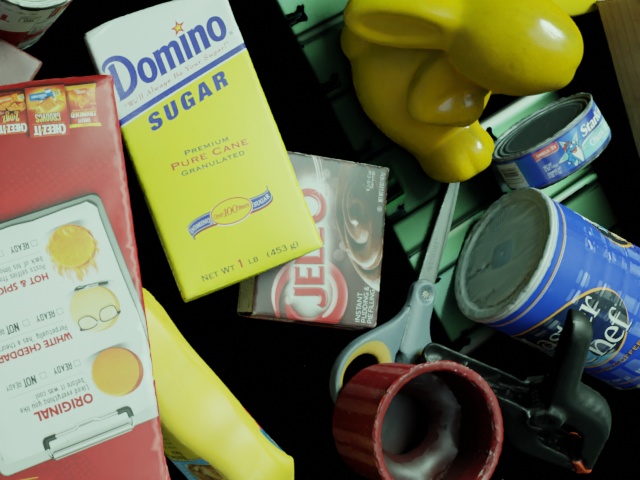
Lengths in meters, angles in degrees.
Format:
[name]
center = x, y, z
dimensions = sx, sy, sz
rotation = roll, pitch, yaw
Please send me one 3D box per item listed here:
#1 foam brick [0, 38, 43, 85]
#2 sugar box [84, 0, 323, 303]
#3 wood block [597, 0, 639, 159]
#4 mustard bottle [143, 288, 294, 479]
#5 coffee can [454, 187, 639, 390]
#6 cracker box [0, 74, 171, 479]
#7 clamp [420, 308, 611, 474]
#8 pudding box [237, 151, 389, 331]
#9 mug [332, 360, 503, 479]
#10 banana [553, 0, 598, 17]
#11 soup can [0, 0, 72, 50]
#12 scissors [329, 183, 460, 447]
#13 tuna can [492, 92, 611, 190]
[foam brick]
center = -0.206, -0.079, 0.618
dimensions = 0.053, 0.051, 0.078
rotation = 31, 73, -20
[sugar box]
center = -0.073, -0.060, 0.662
dimensions = 0.093, 0.048, 0.176
rotation = -22, 89, -9
[wood block]
center = 0.302, -0.108, 0.833
dimensions = 0.090, 0.090, 0.206
rotation = -29, 108, -25
[mustard bottle]
center = -0.070, 0.116, 0.644
dimensions = 0.058, 0.096, 0.191
rotation = -45, 105, -24
[coffee can]
center = 0.184, 0.037, 0.773
dimensions = 0.140, 0.103, 0.103
rotation = 26, 75, -23
[cracker box]
center = -0.172, 0.033, 0.534
dimensions = 0.164, 0.072, 0.214
rotation = -8, 79, -12
[clamp]
center = 0.148, 0.114, 0.761
dimensions = 0.039, 0.120, 0.171
rotation = -72, 146, -41
[pudding box]
center = -0.005, 0.001, 0.718
dimensions = 0.089, 0.039, 0.113
rotation = 8, 82, -24
[mug]
center = 0.065, 0.133, 0.700
dimensions = 0.093, 0.082, 0.117
rotation = -38, 102, -20
[banana]
center = 0.202, -0.208, 0.830
dimensions = 0.197, 0.037, 0.070
rotation = -12, 124, -33
[soup can]
center = -0.176, -0.151, 0.611
dimensions = 0.068, 0.102, 0.068
rotation = 2, 85, -26
[scissors]
center = 0.055, 0.044, 0.758
dimensions = 0.096, 0.016, 0.202
rotation = 7, 82, -26
[tuna can]
center = 0.169, -0.071, 0.785
dimensions = 0.086, 0.086, 0.033
rotation = -41, 105, -23
